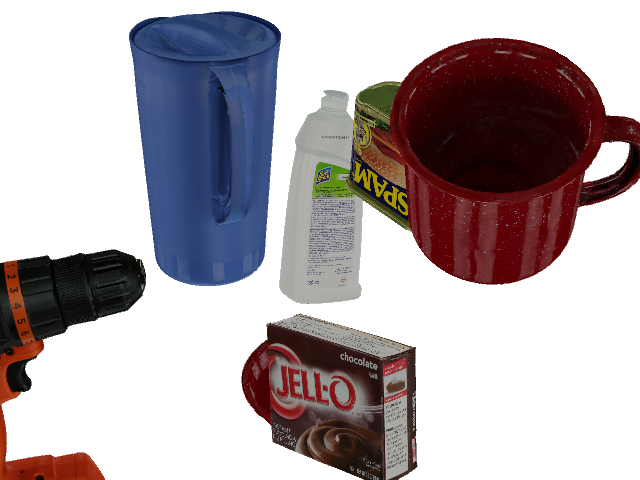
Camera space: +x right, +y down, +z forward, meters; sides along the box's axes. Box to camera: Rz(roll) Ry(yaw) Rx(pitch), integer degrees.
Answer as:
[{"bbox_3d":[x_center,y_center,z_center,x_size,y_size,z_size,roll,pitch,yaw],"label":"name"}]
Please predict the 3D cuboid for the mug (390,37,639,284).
[{"bbox_3d":[0.093,-0.034,0.497,0.117,0.093,0.081,-7,-34,3],"label":"mug"}]

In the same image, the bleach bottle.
[{"bbox_3d":[0.011,-0.052,1.271,0.102,0.251,0.068,-4,21,-29],"label":"bleach bottle"}]

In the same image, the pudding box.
[{"bbox_3d":[0.013,0.105,0.724,0.114,0.090,0.039,11,20,42],"label":"pudding box"}]

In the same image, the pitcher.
[{"bbox_3d":[-0.101,-0.078,0.984,0.145,0.243,0.149,13,32,18],"label":"pitcher"}]

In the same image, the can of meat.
[{"bbox_3d":[0.068,-0.068,0.845,0.057,0.084,0.102,-23,43,-32],"label":"can of meat"}]

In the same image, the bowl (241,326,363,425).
[{"bbox_3d":[0.001,0.158,1.098,0.162,0.055,0.162,-2,35,1],"label":"bowl"}]

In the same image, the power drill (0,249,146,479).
[{"bbox_3d":[-0.192,0.100,0.689,0.184,0.188,0.057,-12,26,-9],"label":"power drill"}]
